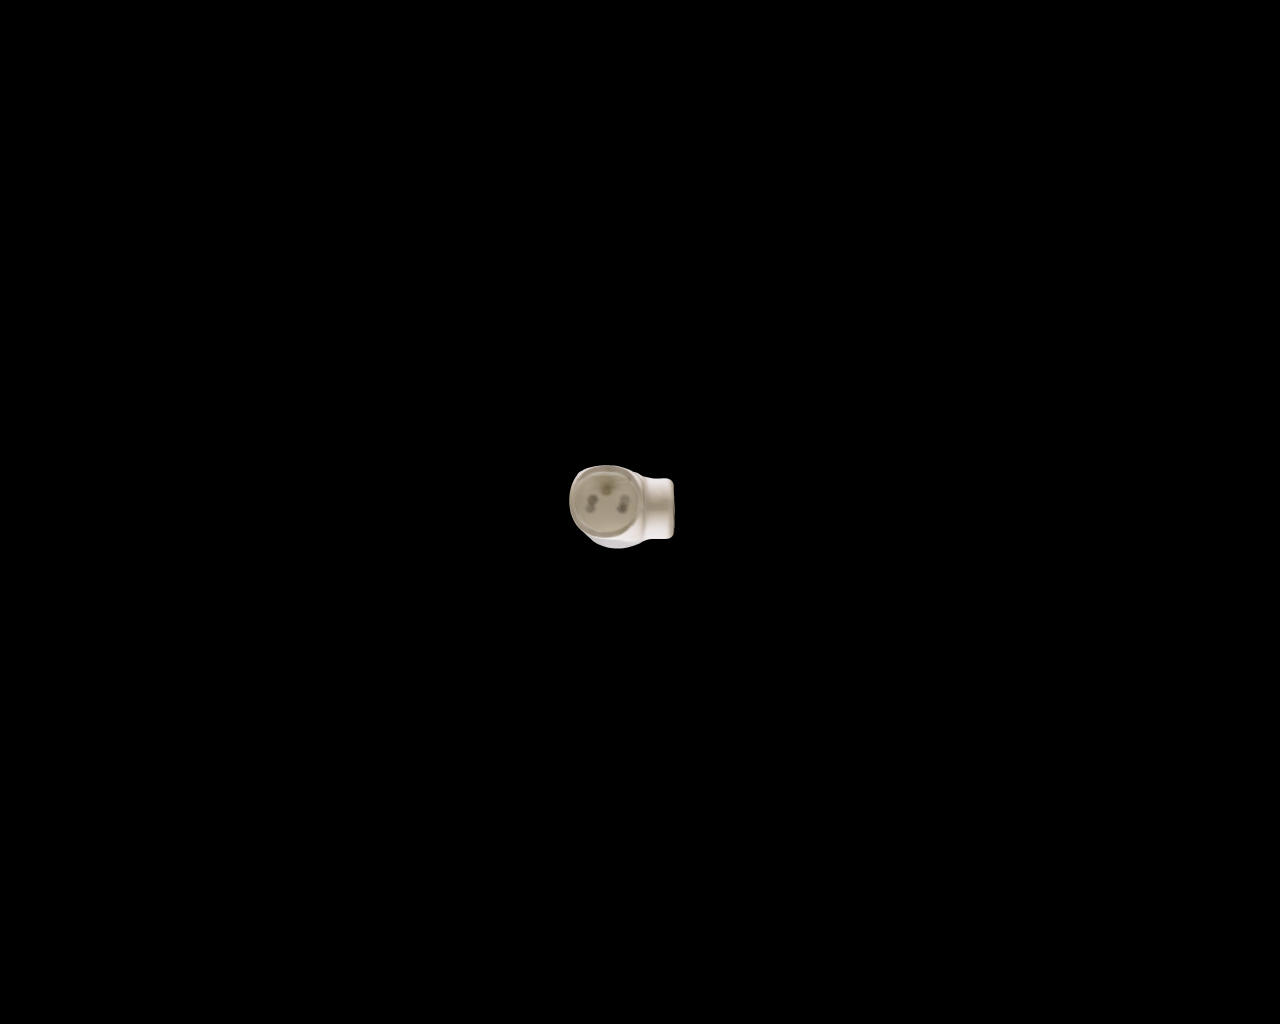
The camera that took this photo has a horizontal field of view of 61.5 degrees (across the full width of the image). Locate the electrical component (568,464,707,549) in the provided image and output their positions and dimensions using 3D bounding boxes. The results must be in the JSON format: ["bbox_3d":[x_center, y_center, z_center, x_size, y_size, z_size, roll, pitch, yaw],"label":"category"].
[{"bbox_3d":[0.001,-0.003,0.650,0.079,0.044,0.077,0,-7,4],"label":"electrical component"}]
